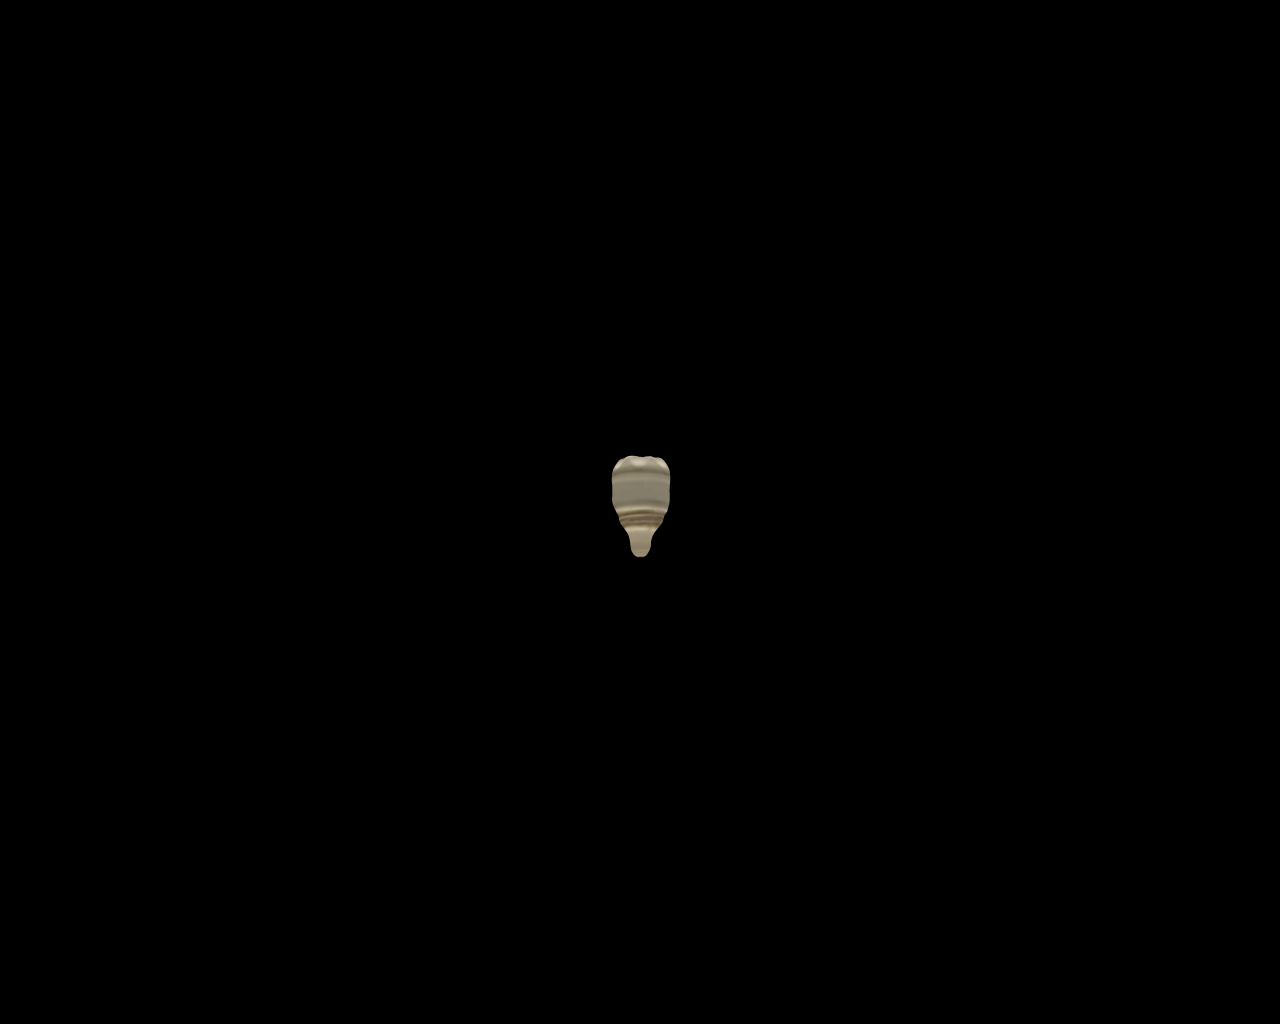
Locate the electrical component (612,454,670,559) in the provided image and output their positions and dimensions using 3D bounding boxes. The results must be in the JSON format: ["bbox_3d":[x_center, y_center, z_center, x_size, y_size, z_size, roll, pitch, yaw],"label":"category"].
[{"bbox_3d":[0.001,-0.003,0.650,0.035,0.061,0.035,0,-10,0],"label":"electrical component"}]
